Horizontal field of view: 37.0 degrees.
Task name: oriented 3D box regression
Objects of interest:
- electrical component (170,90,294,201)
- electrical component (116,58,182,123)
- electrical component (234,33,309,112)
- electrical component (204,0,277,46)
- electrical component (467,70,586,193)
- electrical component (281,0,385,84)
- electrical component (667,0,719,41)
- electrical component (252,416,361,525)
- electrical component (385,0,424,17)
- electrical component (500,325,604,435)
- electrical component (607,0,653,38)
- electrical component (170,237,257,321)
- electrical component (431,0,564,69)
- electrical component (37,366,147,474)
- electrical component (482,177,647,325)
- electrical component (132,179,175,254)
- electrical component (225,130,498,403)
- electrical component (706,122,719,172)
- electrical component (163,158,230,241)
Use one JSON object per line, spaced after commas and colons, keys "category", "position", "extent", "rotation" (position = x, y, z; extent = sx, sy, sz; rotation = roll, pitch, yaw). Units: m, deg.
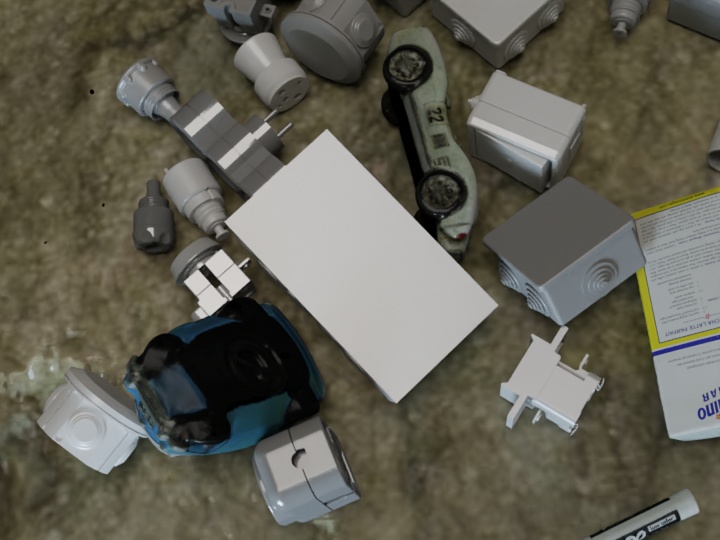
{"category": "electrical component", "position": [-0.089, -0.105, 0.905], "extent": [0.074, 0.052, 0.138], "rotation": [-44, 71, -8]}
{"category": "electrical component", "position": [-0.178, -0.151, 0.940], "extent": [0.062, 0.048, 0.048], "rotation": [42, 81, 12]}
{"category": "electrical component", "position": [-0.076, -0.170, 0.930], "extent": [0.045, 0.045, 0.055], "rotation": [-36, 70, -5]}
{"category": "electrical component", "position": [-0.104, -0.229, 0.949], "extent": [0.066, 0.055, 0.048], "rotation": [17, 74, 13]}
{"category": "electrical component", "position": [0.126, -0.112, 0.870], "extent": [0.096, 0.061, 0.061], "rotation": [25, 76, 16]}
{"category": "electrical component", "position": [-0.023, -0.201, 0.916], "extent": [0.080, 0.080, 0.051], "rotation": [28, 71, 16]}
{"category": "electrical component", "position": [0.311, -0.228, 0.885], "extent": [0.096, 0.061, 0.061], "rotation": [28, 77, 17]}
{"category": "electrical component", "position": [-0.041, 0.149, 0.785], "extent": [0.059, 0.095, 0.053], "rotation": [-24, 69, 0]}
{"category": "electrical component", "position": [0.040, -0.271, 0.944], "extent": [0.096, 0.061, 0.061], "rotation": [-43, 71, 1]}
{"category": "electrical component", "position": [0.144, 0.087, 0.808], "extent": [0.064, 0.042, 0.081], "rotation": [31, 78, 15]}
{"category": "electrical component", "position": [0.228, -0.233, 0.910], "extent": [0.040, 0.040, 0.078], "rotation": [14, 73, 13]}
{"category": "electrical component", "position": [-0.121, 0.007, 0.875], "extent": [0.066, 0.048, 0.055], "rotation": [-42, 78, -7]}
{"category": "electrical component", "position": [0.118, -0.233, 0.922], "extent": [0.100, 0.048, 0.100], "rotation": [-43, 70, -8]}
{"category": "electrical component", "position": [-0.205, 0.115, 0.831], "extent": [0.080, 0.080, 0.051], "rotation": [36, 85, 18]}
{"category": "electrical component", "position": [0.157, -0.014, 0.820], "extent": [0.100, 0.048, 0.099], "rotation": [-36, 35, -5]}
{"category": "electrical component", "position": [-0.174, -0.047, 0.907], "extent": [0.035, 0.035, 0.061], "rotation": [-7, 68, 6]}
{"category": "electrical component", "position": [0.000, 0.000, 0.831], "extent": [0.105, 0.060, 0.186], "rotation": [-43, 84, -7]}
{"category": "electrical component", "position": [0.310, -0.118, 0.855], "extent": [0.043, 0.043, 0.081], "rotation": [21, 75, 15]}
{"category": "electrical component", "position": [-0.133, -0.058, 0.901], "extent": [0.040, 0.040, 0.078], "rotation": [-33, 69, -4]}
